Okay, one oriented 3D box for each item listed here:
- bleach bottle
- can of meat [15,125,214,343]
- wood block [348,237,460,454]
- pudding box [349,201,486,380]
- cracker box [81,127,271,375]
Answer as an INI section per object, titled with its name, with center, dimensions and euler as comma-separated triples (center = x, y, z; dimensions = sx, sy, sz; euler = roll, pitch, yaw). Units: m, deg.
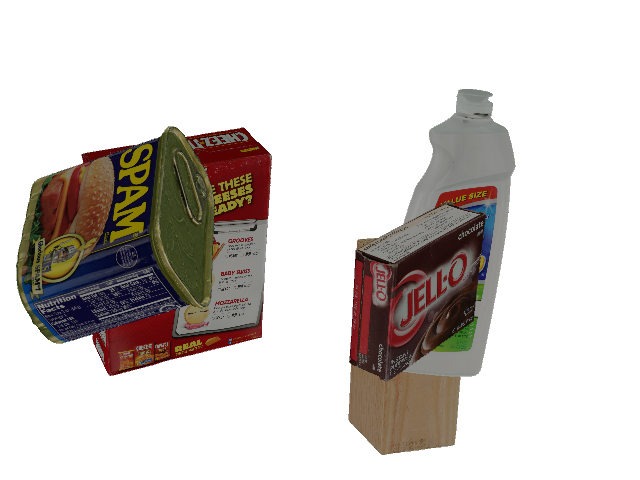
[bleach bottle]
center = 0.111, -0.007, 0.938
dimensions = 0.102, 0.251, 0.068
euler = 5, 18, 0
[can of meat]
center = -0.105, -0.002, 0.554
dimensions = 0.084, 0.102, 0.057
euler = -17, -47, 14
[wood block]
center = 0.090, 0.106, 1.115
dimensions = 0.090, 0.206, 0.091
euler = -3, 16, -20
[pudding box]
center = 0.068, 0.033, 0.741
dimensions = 0.039, 0.090, 0.113
euler = 22, 33, 32
[cracker box]
center = -0.137, 0.010, 1.017
dimensions = 0.164, 0.214, 0.072
euler = -12, 35, -24
